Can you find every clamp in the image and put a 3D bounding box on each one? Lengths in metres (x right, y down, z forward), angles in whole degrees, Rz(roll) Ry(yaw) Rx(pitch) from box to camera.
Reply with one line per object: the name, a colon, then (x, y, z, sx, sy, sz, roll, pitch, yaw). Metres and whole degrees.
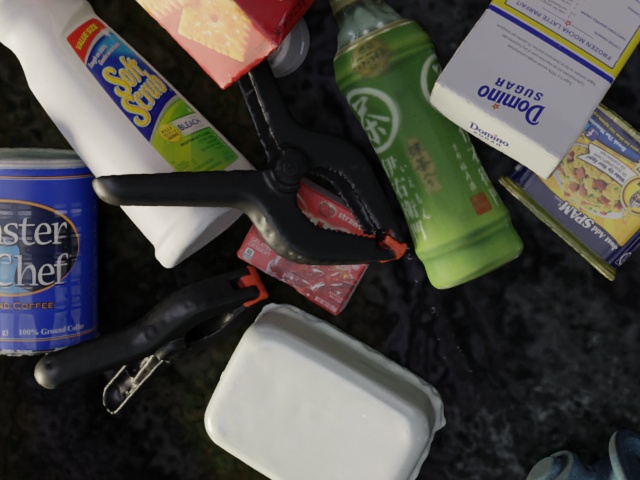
clamp: (-0.121, 0.071, 0.779, 0.171, 0.120, 0.039, -37, 70, 11)
clamp: (-0.036, -0.040, 0.710, 0.210, 0.036, 0.164, 41, 70, -14)

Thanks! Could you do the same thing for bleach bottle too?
bleach bottle: (-0.156, -0.101, 0.763, 0.251, 0.102, 0.068, 46, 126, 3)

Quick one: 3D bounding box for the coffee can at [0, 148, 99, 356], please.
coffee can: (-0.215, 0.005, 0.792, 0.103, 0.102, 0.140, 4, 99, 12)

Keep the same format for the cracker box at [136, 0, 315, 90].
cracker box: (-0.079, -0.227, 0.663, 0.213, 0.164, 0.072, 46, 139, -16)

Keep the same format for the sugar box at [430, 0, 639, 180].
sugar box: (0.155, -0.135, 0.679, 0.093, 0.048, 0.176, 34, 79, 7)

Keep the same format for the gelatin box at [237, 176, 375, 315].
gelatin box: (-0.005, 0.001, 0.779, 0.089, 0.030, 0.073, 31, 103, 6)

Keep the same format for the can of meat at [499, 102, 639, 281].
can of meat: (0.186, -0.038, 0.716, 0.102, 0.057, 0.084, 42, 103, 4)
